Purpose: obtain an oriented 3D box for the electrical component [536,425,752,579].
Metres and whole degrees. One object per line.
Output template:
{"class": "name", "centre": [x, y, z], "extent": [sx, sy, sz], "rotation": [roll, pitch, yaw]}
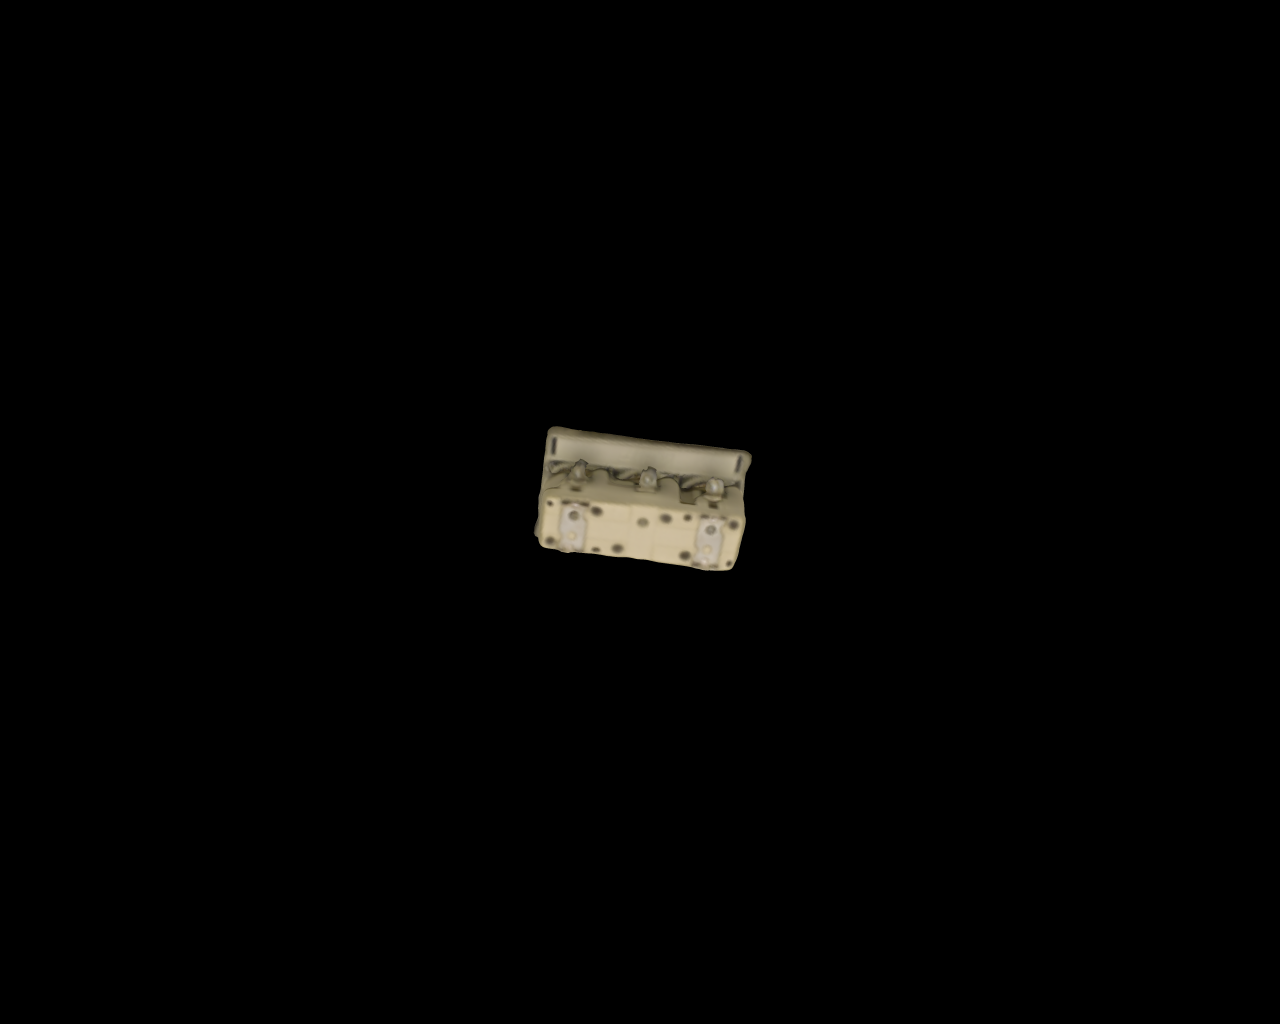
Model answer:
{"class": "electrical component", "centre": [0.001, -0.003, 0.650], "extent": [0.121, 0.078, 0.063], "rotation": [8, 34, -5]}
